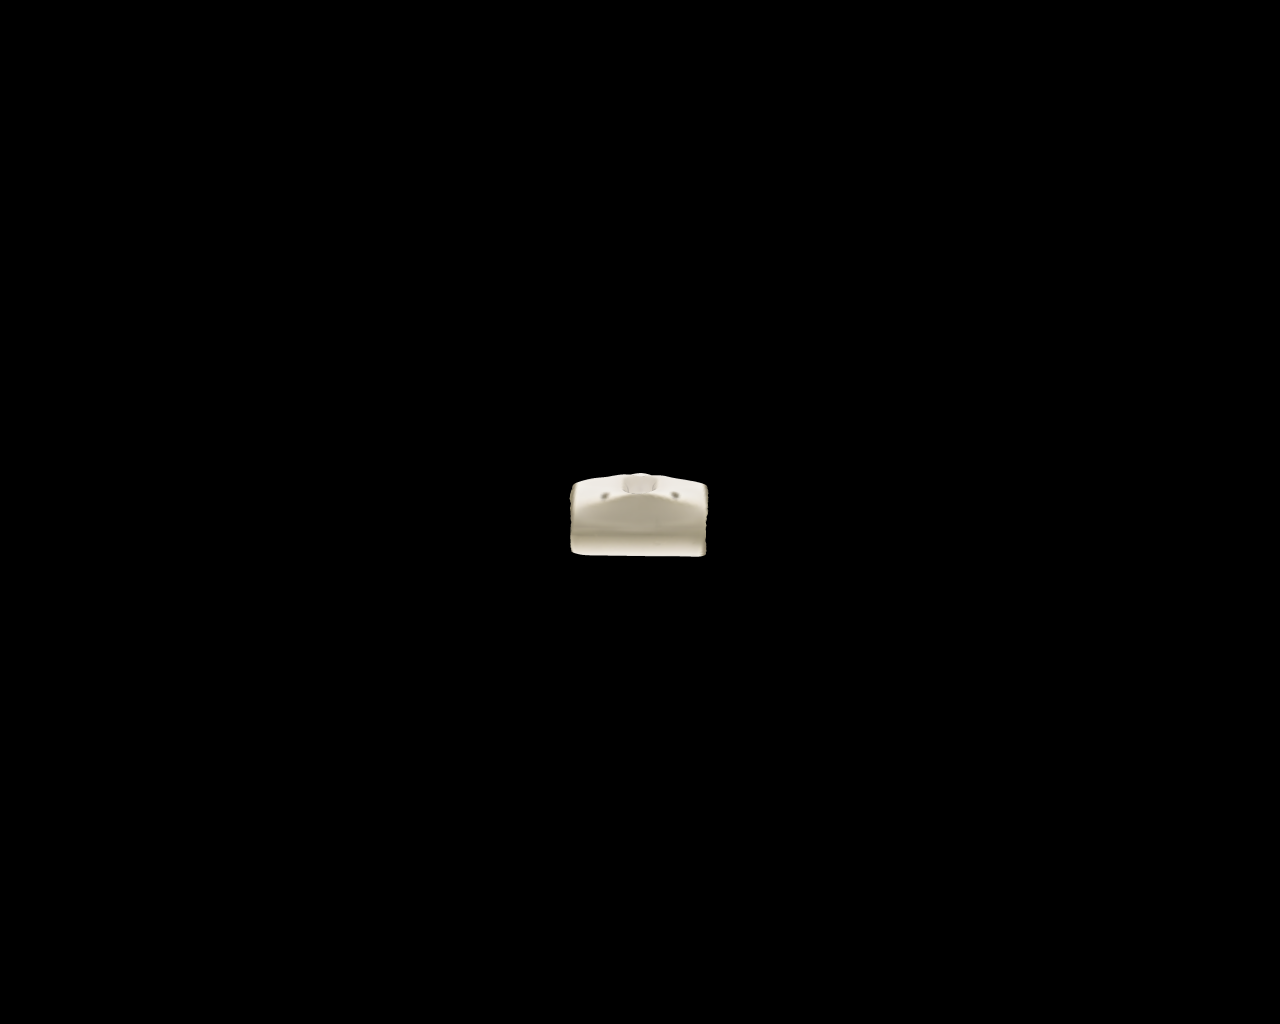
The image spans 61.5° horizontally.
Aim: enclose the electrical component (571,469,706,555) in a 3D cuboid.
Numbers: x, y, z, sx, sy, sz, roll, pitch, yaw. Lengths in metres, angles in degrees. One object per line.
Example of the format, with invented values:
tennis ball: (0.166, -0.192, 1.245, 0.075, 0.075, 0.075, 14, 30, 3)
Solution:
electrical component: (0.001, -0.003, 0.650, 0.077, 0.043, 0.079, 1, 20, 2)
